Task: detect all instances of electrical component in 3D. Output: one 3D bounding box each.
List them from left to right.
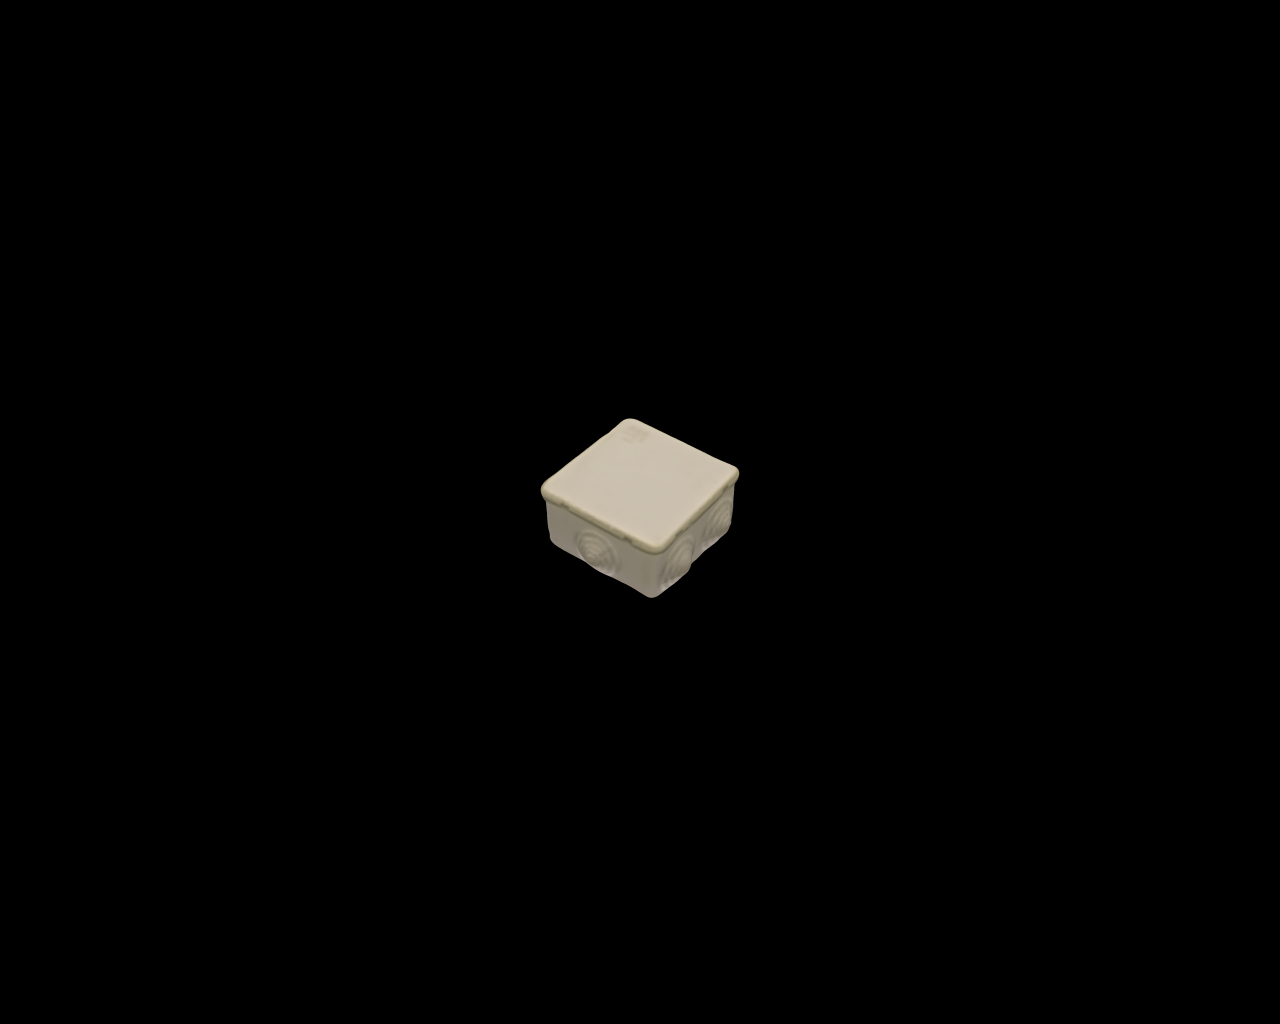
[{"bbox_3d":[0.001,-0.003,0.650,0.100,0.048,0.100,27,50,26],"label":"electrical component"}]
